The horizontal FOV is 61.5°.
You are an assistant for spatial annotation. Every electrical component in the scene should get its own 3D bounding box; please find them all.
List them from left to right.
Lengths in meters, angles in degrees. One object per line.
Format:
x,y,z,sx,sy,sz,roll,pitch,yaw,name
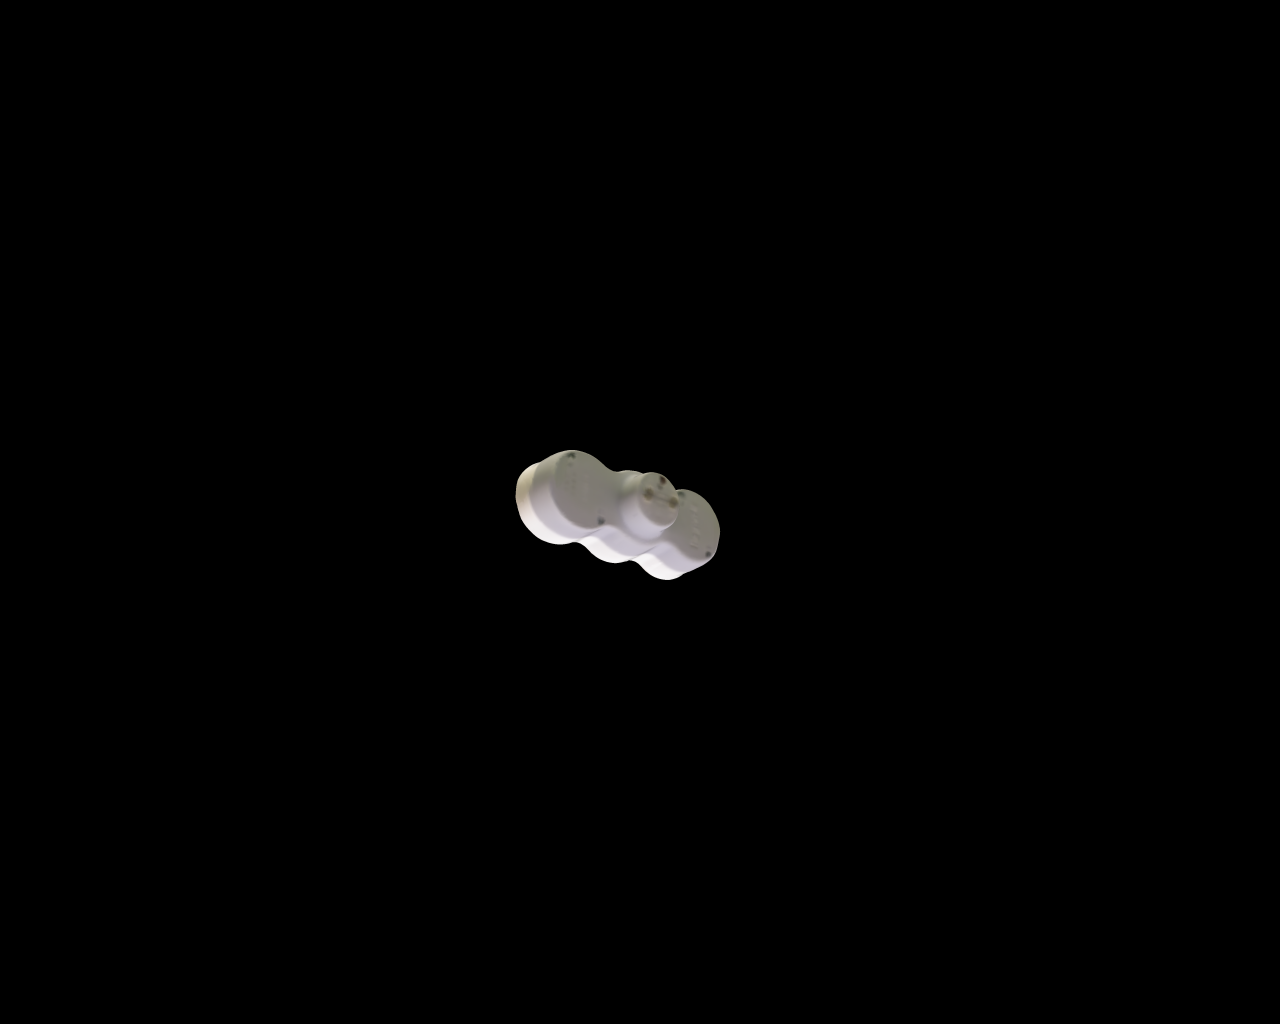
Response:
0.001,-0.003,0.650,0.138,0.052,0.073,20,-32,-36,electrical component
